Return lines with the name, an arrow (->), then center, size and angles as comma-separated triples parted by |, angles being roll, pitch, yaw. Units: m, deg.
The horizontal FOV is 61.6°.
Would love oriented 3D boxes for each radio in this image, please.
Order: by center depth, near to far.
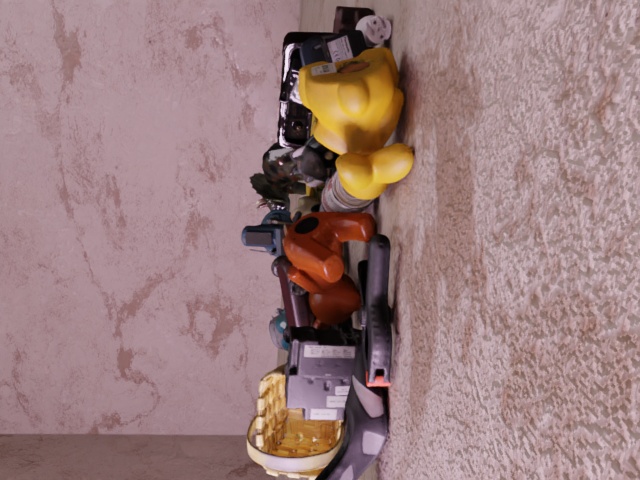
radio -> -0.016, -0.292, 1.073 | 0.073, 0.131, 0.229 | -93, 8, -54

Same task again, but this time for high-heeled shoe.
high-heeled shoe -> 0.004, 0.255, 0.638 | 0.086, 0.145, 0.248 | 118, 152, -73

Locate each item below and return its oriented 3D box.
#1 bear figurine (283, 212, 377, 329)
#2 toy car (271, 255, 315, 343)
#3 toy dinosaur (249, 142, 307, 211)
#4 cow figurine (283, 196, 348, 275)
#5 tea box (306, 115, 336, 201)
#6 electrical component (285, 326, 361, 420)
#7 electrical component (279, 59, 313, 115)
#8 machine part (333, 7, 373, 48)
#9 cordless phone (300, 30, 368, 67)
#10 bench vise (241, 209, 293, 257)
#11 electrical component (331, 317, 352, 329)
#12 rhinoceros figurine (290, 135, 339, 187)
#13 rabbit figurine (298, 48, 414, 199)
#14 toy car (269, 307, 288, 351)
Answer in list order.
bear figurine -> 0.023, 0.058, 0.778 | 0.132, 0.120, 0.195 | 13, 136, 43
toy car -> -0.035, 0.118, 0.897 | 0.089, 0.053, 0.201 | 32, 137, 55
toy dinosaur -> -0.084, -0.182, 1.360 | 0.404, 0.192, 0.131 | 103, 166, -63
cow figurine -> -0.002, -0.003, 0.983 | 0.085, 0.127, 0.195 | 104, 153, -52
tea box -> 0.013, -0.161, 1.054 | 0.098, 0.068, 0.169 | -96, 12, -56
electrical component -> 0.007, 0.192, 0.764 | 0.058, 0.115, 0.134 | -104, 19, -75
electrical component -> -0.024, -0.298, 0.988 | 0.048, 0.075, 0.119 | -85, 16, -50
machine part -> 0.046, -0.291, 0.885 | 0.179, 0.056, 0.179 | -177, 89, -85
cordless phone -> 0.039, -0.207, 0.781 | 0.184, 0.089, 0.146 | 16, -122, -81
bench vise -> -0.058, -0.019, 1.291 | 0.240, 0.224, 0.128 | -20, -82, -63
electrical component -> 0.027, 0.167, 0.899 | 0.078, 0.045, 0.102 | 102, 168, -61
rhinoceros figurine -> 0.002, -0.145, 0.889 | 0.190, 0.112, 0.073 | -86, -28, -72
rabbit figurine -> 0.055, -0.120, 0.632 | 0.162, 0.122, 0.173 | -113, 11, -53
toy car -> -0.052, 0.177, 1.110 | 0.161, 0.103, 0.109 | -21, -84, -73
